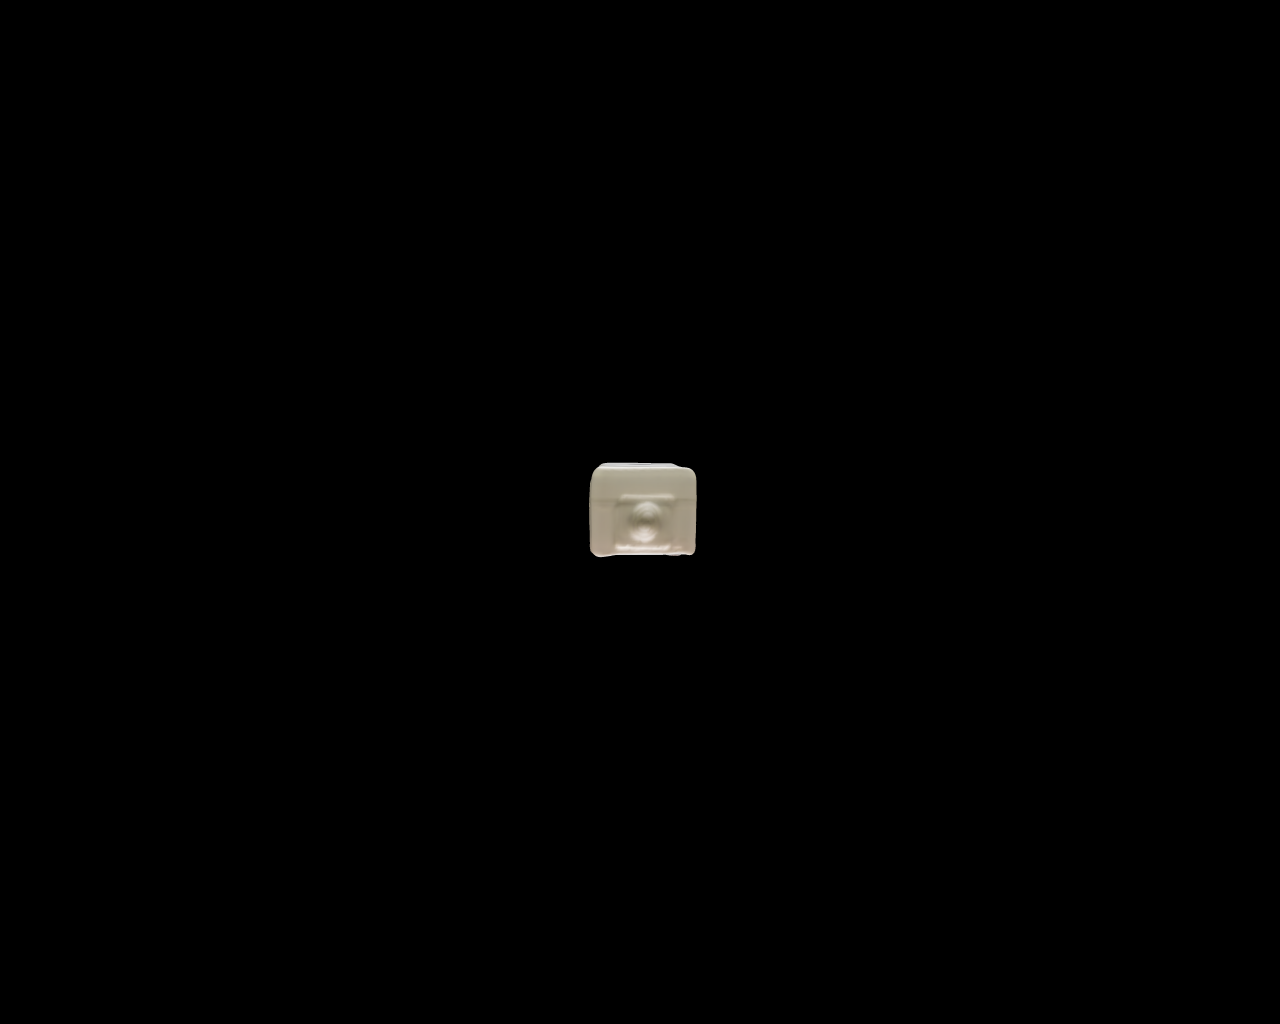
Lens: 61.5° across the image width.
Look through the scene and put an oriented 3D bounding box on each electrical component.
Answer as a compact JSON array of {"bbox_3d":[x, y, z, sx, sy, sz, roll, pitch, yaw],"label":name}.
[{"bbox_3d":[0.001,-0.003,0.650,0.062,0.061,0.096,0,-2,-4],"label":"electrical component"}]
